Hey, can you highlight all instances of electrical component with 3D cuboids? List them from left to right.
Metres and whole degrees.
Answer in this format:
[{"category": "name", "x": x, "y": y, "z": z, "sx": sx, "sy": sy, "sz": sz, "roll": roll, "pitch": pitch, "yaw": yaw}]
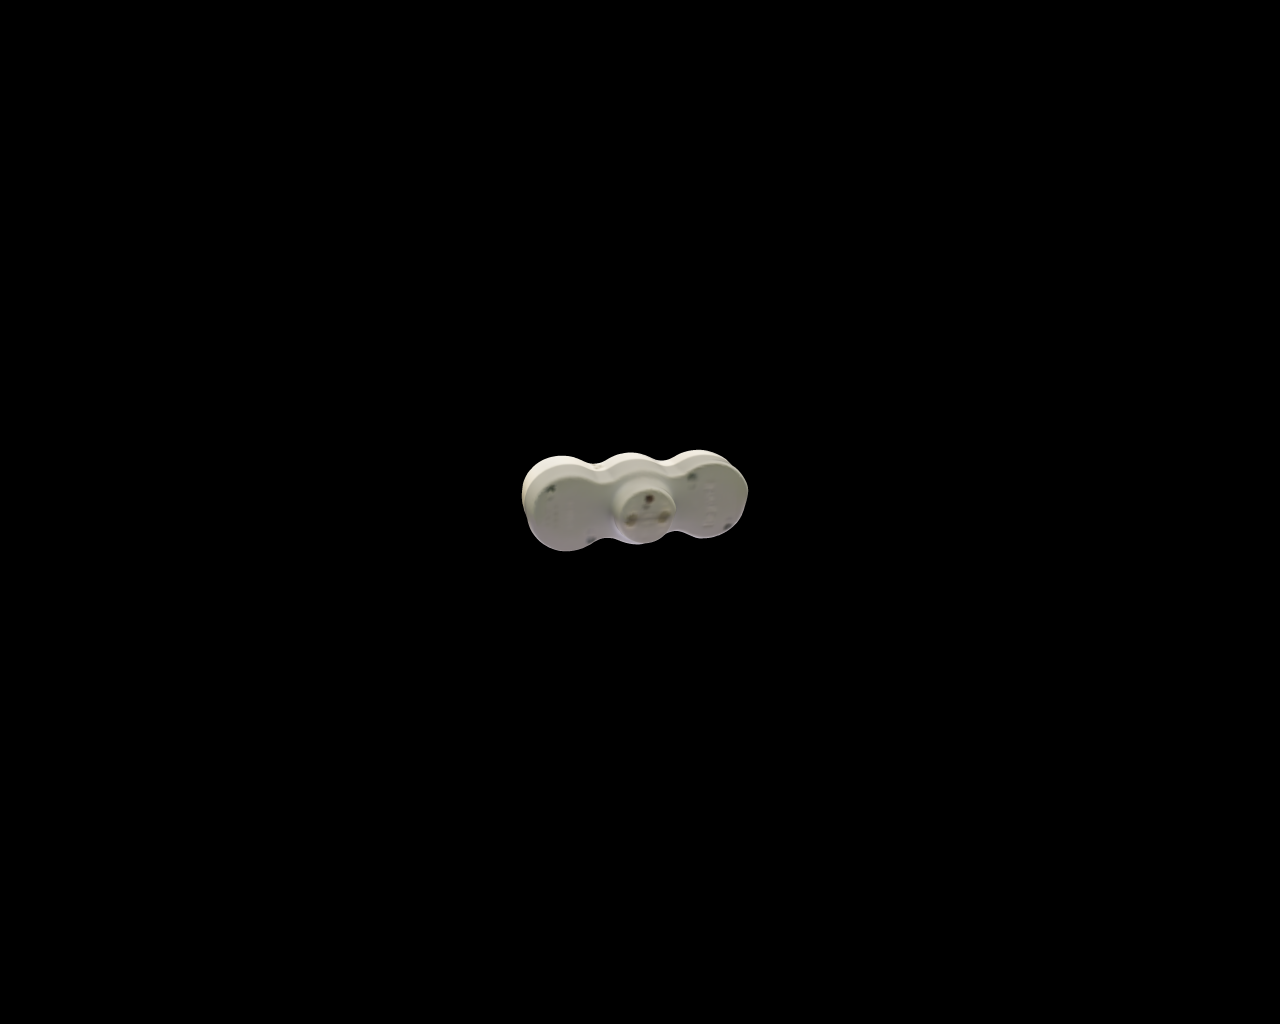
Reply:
[{"category": "electrical component", "x": 0.001, "y": -0.003, "z": 0.650, "sx": 0.138, "sy": 0.052, "sz": 0.074, "roll": -4, "pitch": 20, "yaw": -12}]
